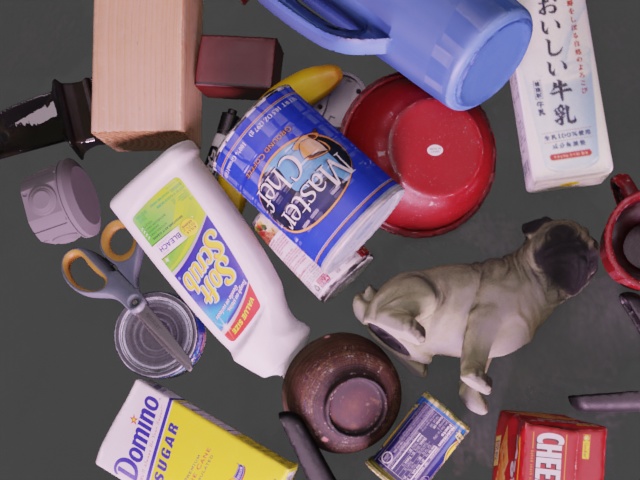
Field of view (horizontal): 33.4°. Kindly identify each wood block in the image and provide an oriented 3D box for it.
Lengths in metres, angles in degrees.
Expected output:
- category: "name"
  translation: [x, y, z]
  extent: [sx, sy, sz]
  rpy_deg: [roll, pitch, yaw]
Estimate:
- category: "wood block"
  translation: [-0.168, -0.197, 1.051]
  extent: [0.091, 0.090, 0.206]
  rpy_deg: [-1, 83, 7]

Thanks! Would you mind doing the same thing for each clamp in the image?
- category: "clamp"
  translation: [0.018, 0.256, 0.939]
  extent: [0.210, 0.036, 0.164]
  rpy_deg: [20, 90, 7]
- category: "clamp"
  translation: [0.316, 0.141, 0.975]
  extent: [0.171, 0.039, 0.120]
  rpy_deg: [36, 91, 9]

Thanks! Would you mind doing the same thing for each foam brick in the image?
- category: "foam brick"
  translation: [-0.079, -0.170, 1.055]
  extent: [0.078, 0.053, 0.051]
  rpy_deg: [4, 84, 6]

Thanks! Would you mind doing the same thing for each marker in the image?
- category: "marker"
  translation: [-0.107, -0.074, 1.064]
  extent: [0.020, 0.020, 0.121]
  rpy_deg: [18, 86, 9]

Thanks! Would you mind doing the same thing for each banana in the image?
- category: "banana"
  translation: [-0.050, -0.097, 1.029]
  extent: [0.070, 0.037, 0.198]
  rpy_deg: [37, 112, 13]

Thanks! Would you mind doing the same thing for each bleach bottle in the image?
- category: "bleach bottle"
  translation: [-0.085, 0.032, 1.015]
  extent: [0.103, 0.068, 0.251]
  rpy_deg: [-39, 90, 17]

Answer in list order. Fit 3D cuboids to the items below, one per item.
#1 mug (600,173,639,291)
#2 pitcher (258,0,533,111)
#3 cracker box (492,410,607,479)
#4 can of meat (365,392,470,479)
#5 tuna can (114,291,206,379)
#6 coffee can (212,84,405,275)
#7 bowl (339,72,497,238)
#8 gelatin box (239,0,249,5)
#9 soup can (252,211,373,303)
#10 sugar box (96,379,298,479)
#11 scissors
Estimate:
- category: "mug"
  translation: [0.296, -0.006, 0.974]
  extent: [0.093, 0.081, 0.117]
  rpy_deg: [-28, 81, 3]
- category: "pitcher"
  translation: [0.065, -0.222, 0.972]
  extent: [0.243, 0.144, 0.149]
  rpy_deg: [44, 106, 24]
- category: "cracker box"
  translation: [0.185, 0.229, 0.892]
  extent: [0.072, 0.213, 0.164]
  rpy_deg: [4, 84, 6]
- category: "can of meat"
  translation: [0.090, 0.186, 0.968]
  extent: [0.057, 0.102, 0.084]
  rpy_deg: [38, 87, 10]
- category: "tuna can"
  translation: [-0.156, 0.093, 1.043]
  extent: [0.086, 0.033, 0.086]
  rpy_deg: [-1, 83, 7]
- category: "coffee can"
  translation: [-0.010, -0.054, 0.944]
  extent: [0.140, 0.103, 0.103]
  rpy_deg: [43, 90, 8]
- category: "bowl"
  translation: [0.099, -0.083, 0.995]
  extent: [0.162, 0.055, 0.162]
  rpy_deg: [0, 88, -13]
- category: "gelatin box"
  translation: [-0.065, -0.277, 1.047]
  extent: [0.030, 0.089, 0.073]
  rpy_deg: [44, 90, 8]
- category: "soup can"
  translation: [-0.007, 0.001, 1.018]
  extent: [0.068, 0.068, 0.102]
  rpy_deg: [-43, 81, 0]
- category: "sugar box"
  translation: [-0.118, 0.212, 1.008]
  extent: [0.176, 0.048, 0.093]
  rpy_deg: [26, 88, 15]
- category: "scissors"
  translation: [-0.169, 0.043, 1.026]
  extent: [0.202, 0.016, 0.096]
  rpy_deg: [26, 75, 31]
